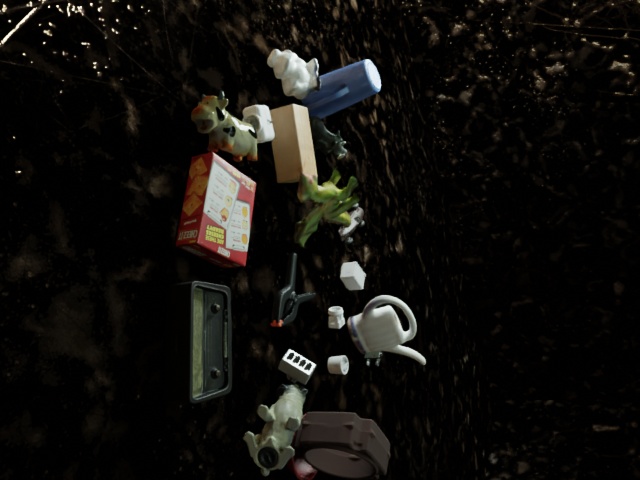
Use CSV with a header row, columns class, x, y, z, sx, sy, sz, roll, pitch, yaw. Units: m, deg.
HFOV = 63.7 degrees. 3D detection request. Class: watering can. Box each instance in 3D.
class,x,y,z,sx,sy,sz,roll,pitch,yaw
watering can,0.222,0.327,1.727,0.223,0.341,0.106,-18,30,12

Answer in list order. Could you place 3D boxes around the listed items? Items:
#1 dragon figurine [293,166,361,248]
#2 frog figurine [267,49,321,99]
class,x,y,z,sx,sy,sz,roll,pitch,yaw
dragon figurine,0.005,-0.077,1.529,0.123,0.245,0.401,38,-21,28
frog figurine,-0.089,-0.496,1.540,0.159,0.138,0.122,6,-6,-25
